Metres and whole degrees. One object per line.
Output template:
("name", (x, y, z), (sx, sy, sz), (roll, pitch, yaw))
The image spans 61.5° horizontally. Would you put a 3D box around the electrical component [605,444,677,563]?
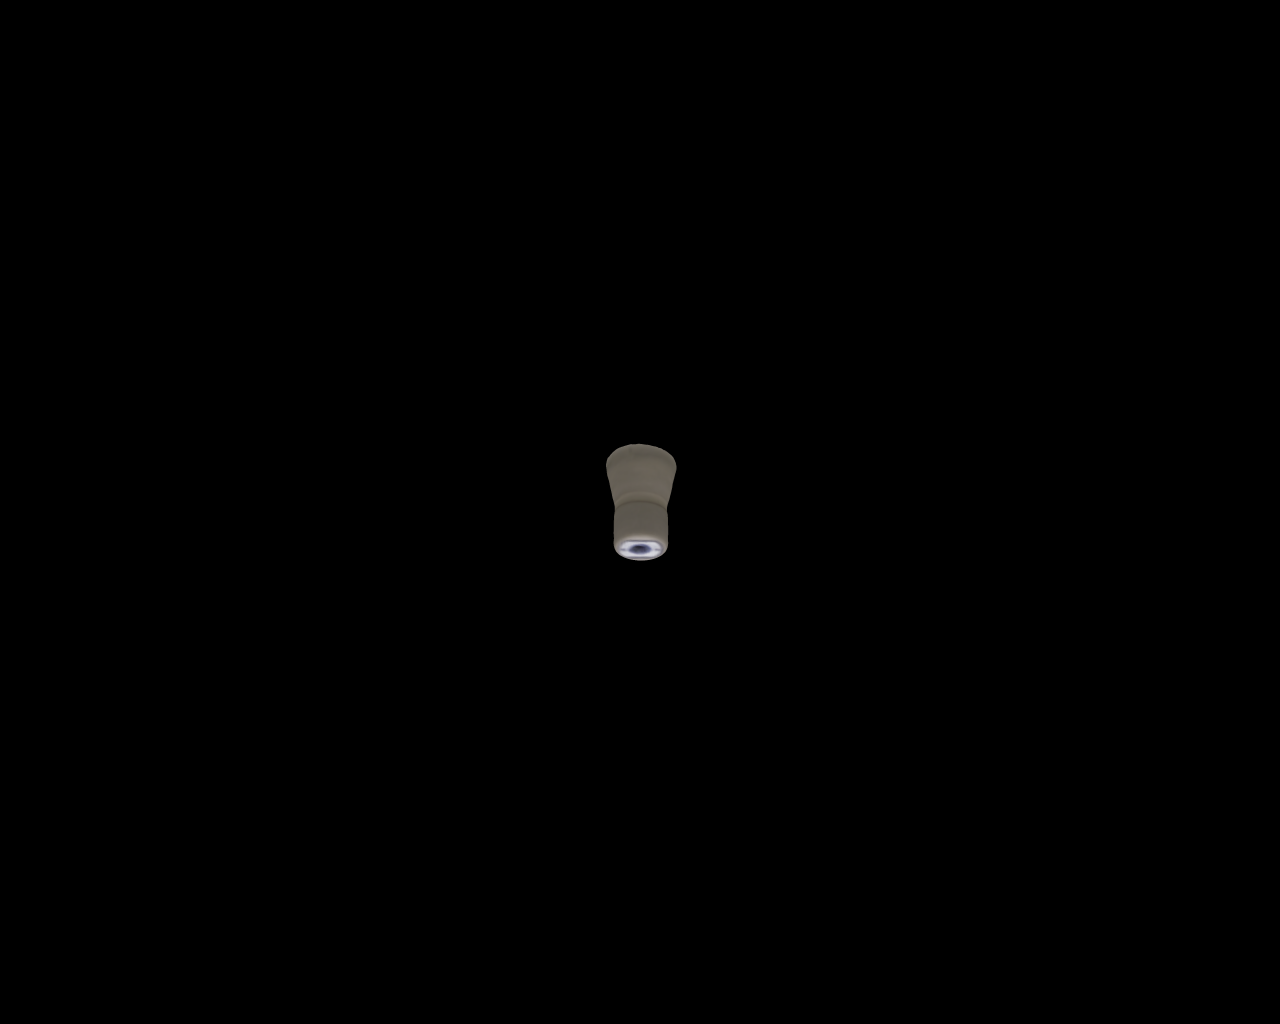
("electrical component", (0.001, -0.003, 0.650), (0.044, 0.065, 0.044), (0, -32, 0))
